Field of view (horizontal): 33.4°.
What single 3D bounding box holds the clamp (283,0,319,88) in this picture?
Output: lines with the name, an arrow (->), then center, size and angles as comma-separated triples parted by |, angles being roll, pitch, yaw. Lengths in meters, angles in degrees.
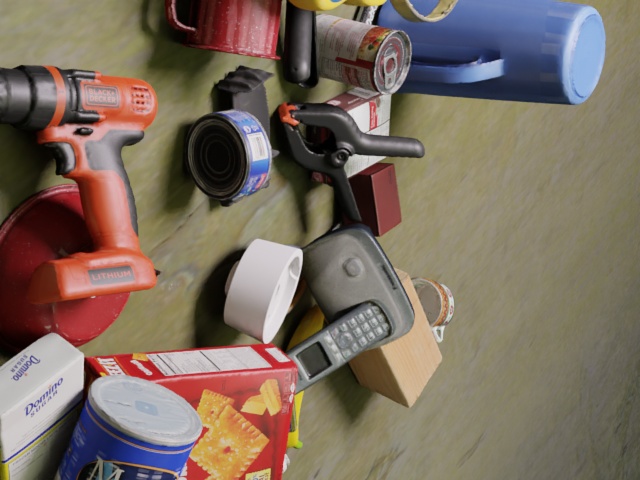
clamp -> -0.018, -0.247, 1.047 | 0.164, 0.036, 0.210 | 9, 80, -88

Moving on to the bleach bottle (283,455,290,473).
bleach bottle -> -0.121, 0.321, 1.227 | 0.250, 0.068, 0.102 | -40, 138, -41

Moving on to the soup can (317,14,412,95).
soup can -> 0.036, -0.198, 1.129 | 0.068, 0.102, 0.068 | -32, 132, -44

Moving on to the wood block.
wood block -> 0.082, 0.120, 1.390 | 0.090, 0.090, 0.206 | -54, 145, -22

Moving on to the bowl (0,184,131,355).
bowl -> -0.215, 0.035, 0.930 | 0.161, 0.055, 0.162 | -32, 132, -44

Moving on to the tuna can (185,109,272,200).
tuna can -> -0.089, -0.081, 1.023 | 0.033, 0.086, 0.086 | -17, 121, -50

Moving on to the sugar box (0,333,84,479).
sugar box -> -0.251, 0.167, 0.919 | 0.093, 0.048, 0.176 | -39, 152, -40

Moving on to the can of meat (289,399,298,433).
can of meat -> -0.076, 0.201, 1.229 | 0.083, 0.058, 0.102 | -36, 134, -39

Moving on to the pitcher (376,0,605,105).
pitcher -> 0.186, -0.216, 1.211 | 0.144, 0.243, 0.149 | 34, 73, -54

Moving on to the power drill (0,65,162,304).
power drill -> -0.201, -0.045, 0.848 | 0.184, 0.057, 0.187 | -4, 88, -46

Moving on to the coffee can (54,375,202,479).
coffee can -> -0.175, 0.204, 0.929 | 0.102, 0.103, 0.140 | 3, 115, -57

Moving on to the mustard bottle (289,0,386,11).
mustard bottle -> 0.005, -0.253, 0.947 | 0.191, 0.058, 0.096 | -24, 121, -56

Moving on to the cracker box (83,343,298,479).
cracker box -> -0.134, 0.196, 1.062 | 0.213, 0.072, 0.164 | -1, 109, -34

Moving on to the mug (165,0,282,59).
mug -> -0.086, -0.211, 0.962 | 0.117, 0.093, 0.081 | 1, 102, -34

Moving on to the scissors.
scissors -> -0.008, 0.002, 1.257 | 0.201, 0.016, 0.096 | -56, 146, -21

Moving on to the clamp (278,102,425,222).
clamp -> 0.031, -0.103, 1.164 | 0.120, 0.039, 0.171 | -42, 125, 10

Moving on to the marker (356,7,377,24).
marker -> 0.053, -0.258, 1.200 | 0.020, 0.020, 0.121 | 17, 93, -58

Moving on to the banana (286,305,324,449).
banana -> -0.032, 0.177, 1.306 | 0.069, 0.037, 0.198 | -37, 140, -67

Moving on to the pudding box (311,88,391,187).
pudding box -> 0.036, -0.123, 1.233 | 0.113, 0.039, 0.090 | -29, 132, -42

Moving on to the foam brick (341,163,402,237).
foam brick -> 0.060, -0.050, 1.280 | 0.052, 0.051, 0.078 | -30, 117, -48
